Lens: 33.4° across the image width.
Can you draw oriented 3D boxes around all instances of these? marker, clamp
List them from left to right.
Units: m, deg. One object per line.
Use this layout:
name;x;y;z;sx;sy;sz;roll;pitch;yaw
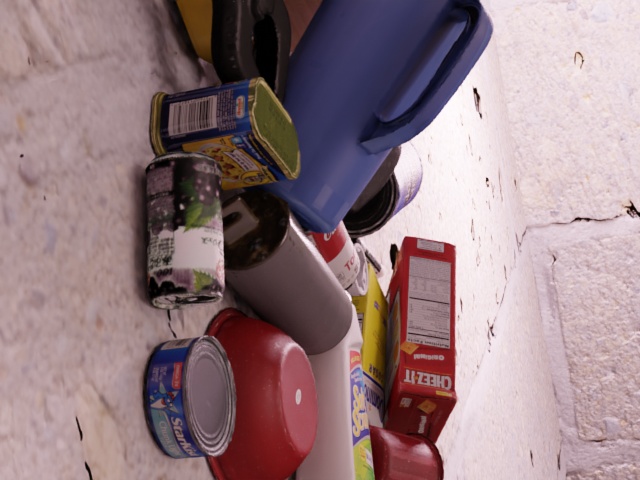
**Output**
clamp;-0.062;-0.186;0.815;0.164;0.036;0.210;-36;128;-55
marker;0.052;0.017;1.276;0.121;0.020;0.020;49;37;-60

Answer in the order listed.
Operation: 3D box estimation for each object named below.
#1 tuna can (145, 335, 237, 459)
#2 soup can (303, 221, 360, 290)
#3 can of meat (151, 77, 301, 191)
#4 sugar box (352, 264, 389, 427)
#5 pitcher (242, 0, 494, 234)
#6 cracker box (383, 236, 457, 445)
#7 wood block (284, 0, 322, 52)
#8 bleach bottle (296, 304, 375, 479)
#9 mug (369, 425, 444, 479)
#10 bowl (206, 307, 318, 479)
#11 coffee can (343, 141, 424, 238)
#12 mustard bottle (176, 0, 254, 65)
tuna can;-0.091;0.112;0.759;0.086;0.034;0.086;-8;90;-73
soup can;-0.007;0.001;1.017;0.102;0.069;0.068;64;25;-46
can of meat;-0.070;-0.079;0.825;0.102;0.084;0.057;49;37;-59
sugar box;0.043;0.123;1.154;0.093;0.048;0.176;62;25;-52
pitcher;0.033;-0.128;0.917;0.243;0.145;0.149;-58;179;-5
cracker box;0.110;0.129;1.224;0.164;0.072;0.213;102;-5;-51
wood block;-0.044;-0.275;0.983;0.206;0.090;0.091;56;31;-53
bleach bottle;0.011;0.152;1.022;0.102;0.068;0.251;48;35;-60
mug;0.058;0.243;1.081;0.081;0.117;0.093;24;16;-40
bowl;-0.042;0.133;0.871;0.162;0.055;0.162;-8;90;-73
coffee can;0.050;-0.066;1.167;0.140;0.103;0.103;-37;118;-70
mustard bottle;-0.086;-0.206;0.873;0.096;0.058;0.191;-71;148;-55
